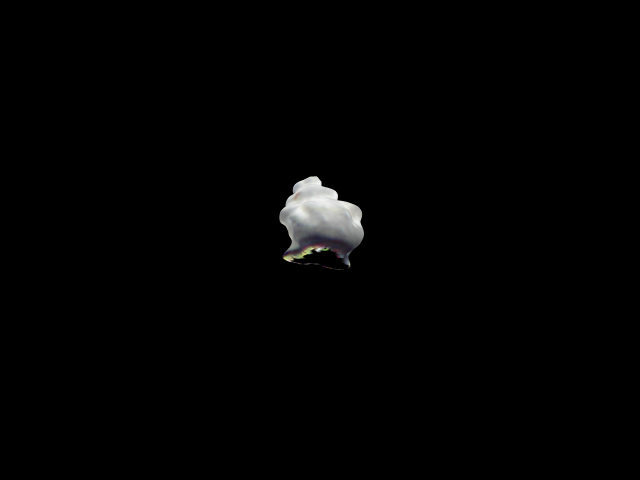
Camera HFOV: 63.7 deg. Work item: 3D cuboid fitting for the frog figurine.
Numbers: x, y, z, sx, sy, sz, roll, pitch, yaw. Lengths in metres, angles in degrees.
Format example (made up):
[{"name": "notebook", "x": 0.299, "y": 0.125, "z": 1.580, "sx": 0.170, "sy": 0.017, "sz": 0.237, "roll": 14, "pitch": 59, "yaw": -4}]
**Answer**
[{"name": "frog figurine", "x": 0.003, "y": -0.043, "z": 0.850, "sx": 0.137, "sy": 0.162, "sz": 0.120, "roll": 0, "pitch": -24, "yaw": 0}]
